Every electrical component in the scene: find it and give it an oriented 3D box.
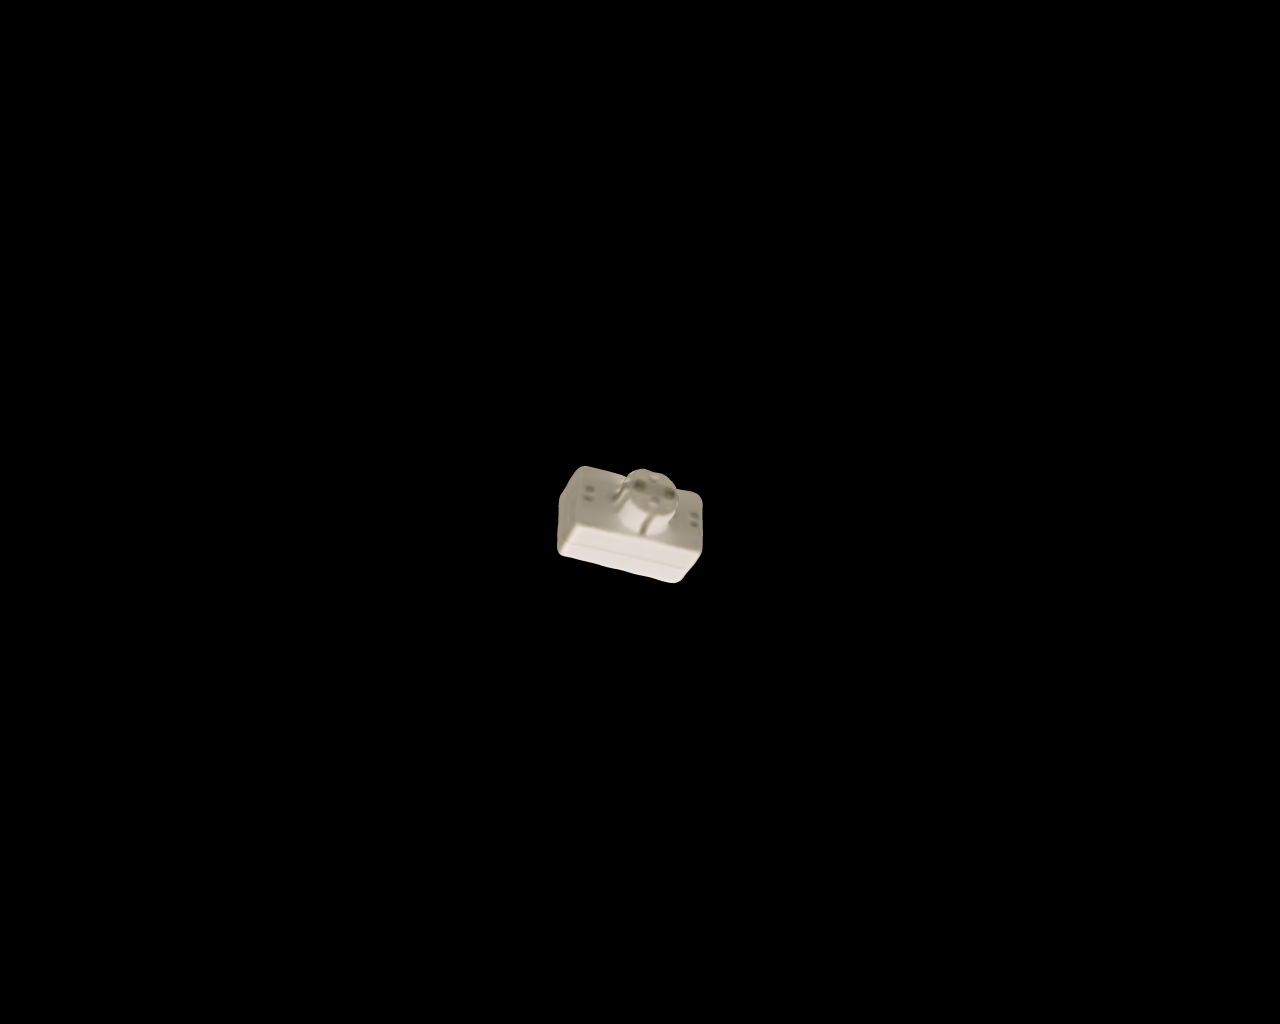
[{"bbox_3d":[0.001,-0.003,0.650,0.083,0.047,0.075,14,-40,-17],"label":"electrical component"}]
